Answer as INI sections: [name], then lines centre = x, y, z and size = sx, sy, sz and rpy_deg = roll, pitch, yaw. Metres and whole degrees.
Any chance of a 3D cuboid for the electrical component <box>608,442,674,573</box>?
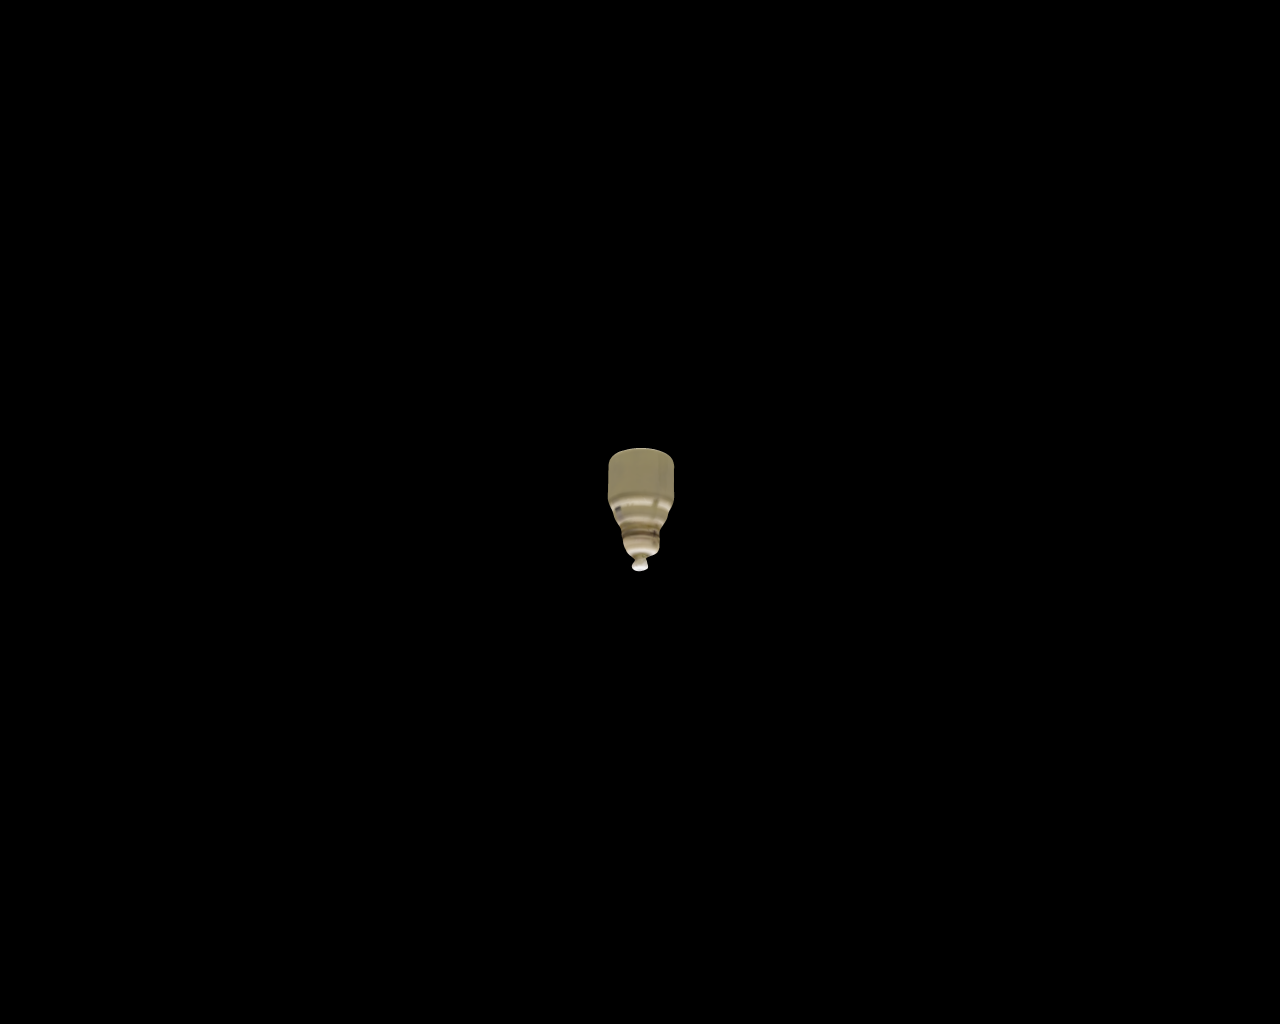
[electrical component]
centre = 0.001, -0.003, 0.650
size = 0.040, 0.078, 0.040
rpy_deg = 0, -16, 0
